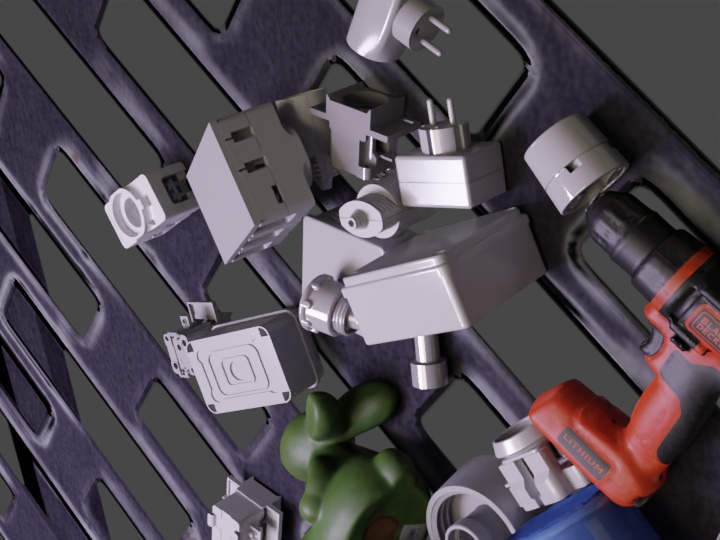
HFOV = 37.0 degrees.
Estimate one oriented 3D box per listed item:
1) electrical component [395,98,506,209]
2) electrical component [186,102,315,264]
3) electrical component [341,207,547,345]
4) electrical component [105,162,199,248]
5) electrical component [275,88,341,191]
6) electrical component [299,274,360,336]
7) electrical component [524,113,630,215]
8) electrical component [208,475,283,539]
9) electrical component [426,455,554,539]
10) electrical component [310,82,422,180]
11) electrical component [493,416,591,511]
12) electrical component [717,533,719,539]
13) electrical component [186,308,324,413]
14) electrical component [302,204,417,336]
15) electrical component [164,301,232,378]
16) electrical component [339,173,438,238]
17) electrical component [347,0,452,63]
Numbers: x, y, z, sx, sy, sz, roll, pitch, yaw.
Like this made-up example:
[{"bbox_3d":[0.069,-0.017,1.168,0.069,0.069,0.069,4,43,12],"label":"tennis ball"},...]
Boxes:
[{"bbox_3d":[0.064,-0.089,0.793,0.066,0.047,0.076,6,113,43],"label":"electrical component"},{"bbox_3d":[-0.091,-0.070,0.900,0.089,0.062,0.150,66,161,4],"label":"electrical component"},{"bbox_3d":[0.062,0.005,0.795,0.109,0.109,0.056,-14,102,47],"label":"electrical component"},{"bbox_3d":[-0.208,-0.062,1.063,0.089,0.056,0.050,-28,89,47],"label":"electrical component"},{"bbox_3d":[-0.038,-0.105,0.886,0.043,0.043,0.081,-3,107,45],"label":"electrical component"},{"bbox_3d":[-0.014,0.033,0.856,0.062,0.048,0.048,19,122,29],"label":"electrical component"},{"bbox_3d":[0.144,-0.072,0.720,0.047,0.055,0.055,55,137,14],"label":"electrical component"},{"bbox_3d":[-0.124,0.291,1.146,0.079,0.063,0.121,28,126,33],"label":"electrical component"},{"bbox_3d":[0.104,0.215,0.891,0.108,0.060,0.108,21,122,36],"label":"electrical component"},{"bbox_3d":[0.003,-0.108,0.847,0.081,0.042,0.063,26,127,34],"label":"electrical component"},{"bbox_3d":[0.139,0.144,0.826,0.078,0.058,0.057,-34,87,48],"label":"electrical component"},{"bbox_3d":[0.278,0.187,0.685,0.099,0.099,0.064,-23,99,47],"label":"electrical component"},{"bbox_3d":[-0.098,0.085,1.015,0.113,0.057,0.078,-14,99,37],"label":"electrical component"},{"bbox_3d":[0.000,0.000,0.896,0.100,0.048,0.099,24,124,35],"label":"electrical component"},{"bbox_3d":[-0.158,0.074,1.075,0.042,0.064,0.081,-1,109,46],"label":"electrical component"},{"bbox_3d":[0.020,-0.048,0.830,0.043,0.081,0.043,21,123,36],"label":"electrical component"},{"bbox_3d":[0.034,-0.185,0.778,0.079,0.043,0.077,41,133,23],"label":"electrical component"}]
